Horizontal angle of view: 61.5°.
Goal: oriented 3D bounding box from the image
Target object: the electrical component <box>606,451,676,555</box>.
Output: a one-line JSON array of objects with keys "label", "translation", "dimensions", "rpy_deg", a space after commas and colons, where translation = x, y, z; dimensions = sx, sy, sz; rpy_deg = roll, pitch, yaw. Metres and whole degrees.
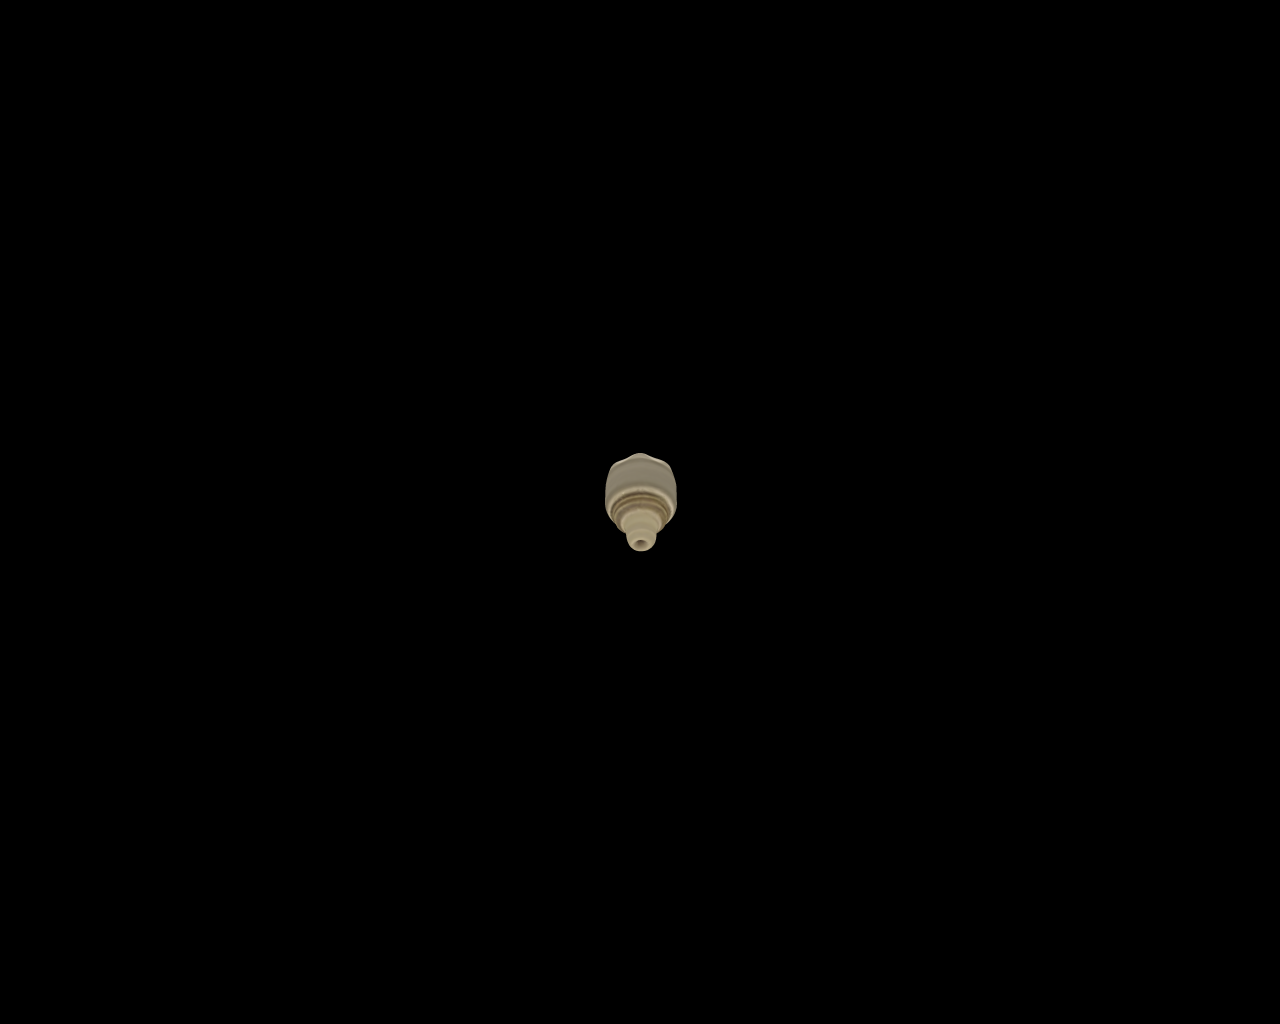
[{"label": "electrical component", "translation": [0.001, -0.003, 0.650], "dimensions": [0.043, 0.062, 0.043], "rpy_deg": [0, -43, 0]}]
